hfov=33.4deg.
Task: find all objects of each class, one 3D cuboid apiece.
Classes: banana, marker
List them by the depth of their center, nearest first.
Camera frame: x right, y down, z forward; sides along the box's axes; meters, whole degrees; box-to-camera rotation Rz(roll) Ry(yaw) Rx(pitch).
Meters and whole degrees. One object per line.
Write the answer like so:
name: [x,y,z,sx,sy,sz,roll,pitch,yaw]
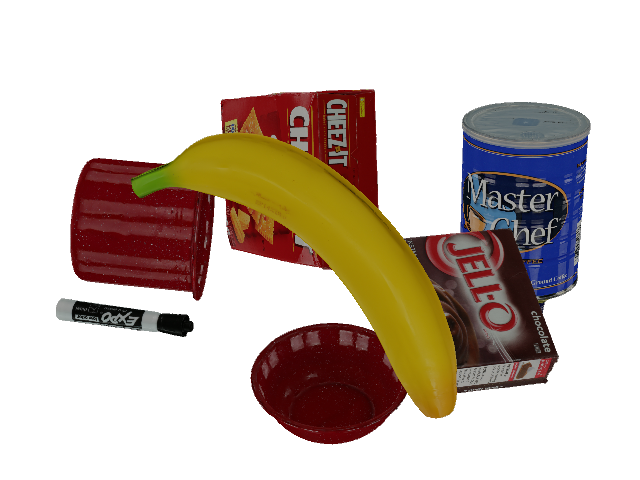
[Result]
banana: [0.003,0.005,0.530,0.198,0.070,0.037,38,21,1]
marker: [-0.165,0.065,0.899,0.121,0.020,0.020,6,2,15]

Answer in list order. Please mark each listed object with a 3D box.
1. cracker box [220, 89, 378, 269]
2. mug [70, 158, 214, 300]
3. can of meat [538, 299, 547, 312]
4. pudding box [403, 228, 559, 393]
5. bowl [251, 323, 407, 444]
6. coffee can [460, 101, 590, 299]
cracker box: [-0.026,-0.063,1.056,0.072,0.164,0.214,-6,8,-27]
mug: [-0.115,-0.014,0.711,0.081,0.093,0.117,5,19,0]
can of meat: [0.205,0.088,1.192,0.057,0.084,0.102,4,14,-17]
pudding box: [0.099,0.047,0.720,0.090,0.113,0.039,-6,-37,-8]
bowl: [0.011,0.155,1.088,0.162,0.055,0.162,-2,35,1]
coffee can: [0.168,-0.034,0.894,0.103,0.140,0.103,-2,24,1]
